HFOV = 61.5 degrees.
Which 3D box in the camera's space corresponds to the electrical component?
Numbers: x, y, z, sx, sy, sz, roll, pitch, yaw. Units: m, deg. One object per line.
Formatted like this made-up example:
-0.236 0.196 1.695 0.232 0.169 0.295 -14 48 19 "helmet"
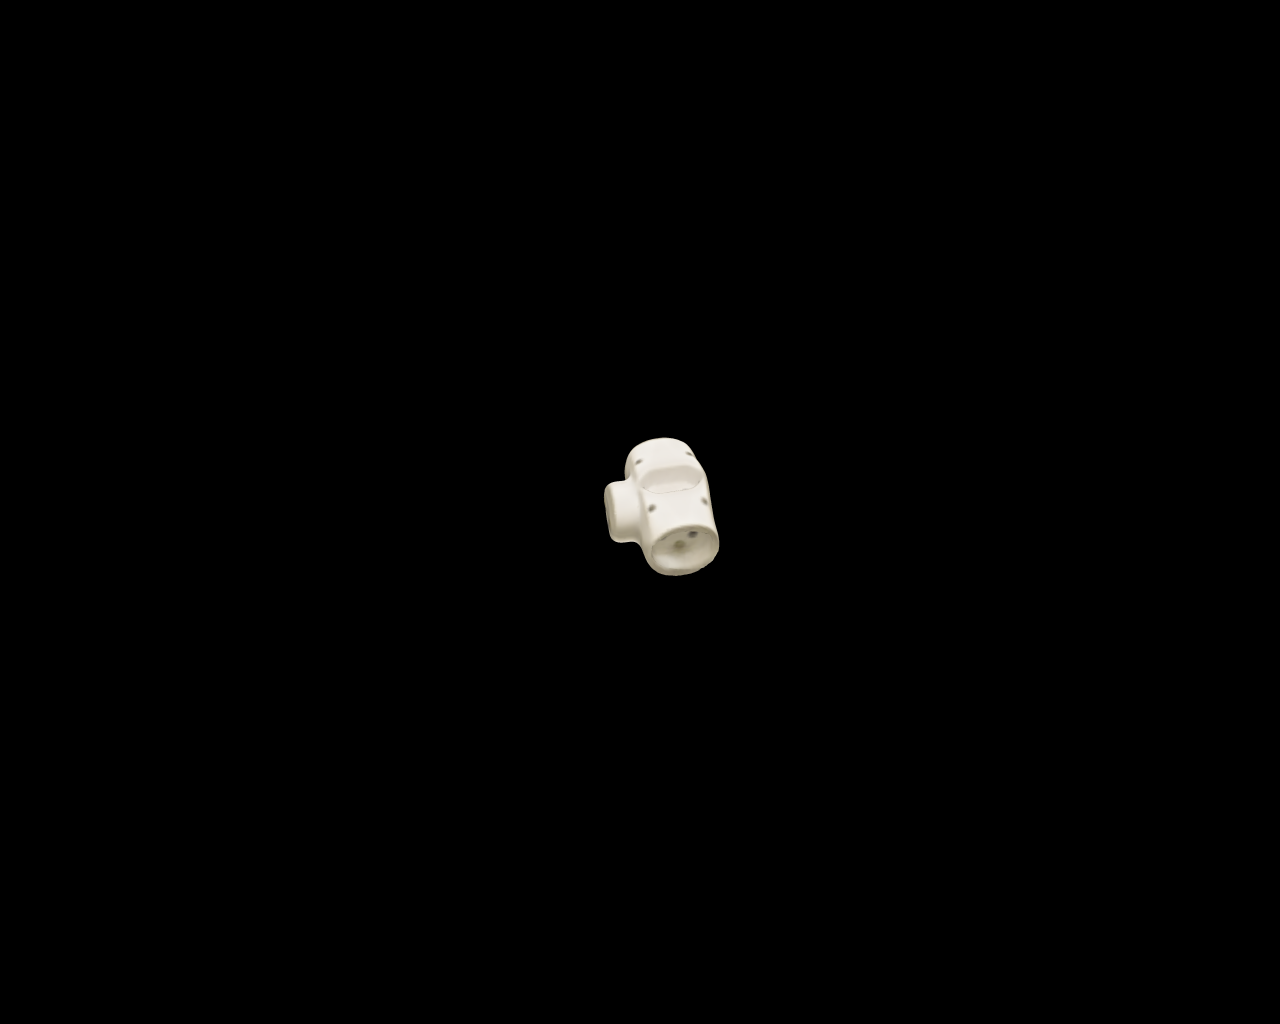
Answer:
0.001 -0.003 0.650 0.079 0.077 0.043 -7 -43 -7 "electrical component"
